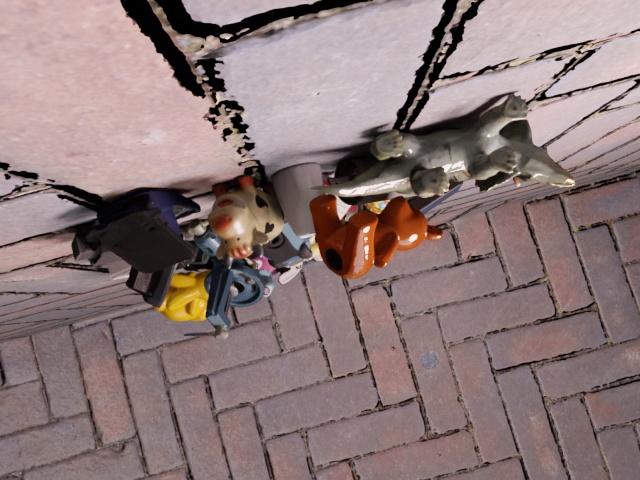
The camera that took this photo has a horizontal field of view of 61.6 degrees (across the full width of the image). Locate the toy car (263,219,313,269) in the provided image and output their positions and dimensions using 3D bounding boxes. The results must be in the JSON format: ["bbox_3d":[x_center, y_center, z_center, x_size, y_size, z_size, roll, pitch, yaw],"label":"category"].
[{"bbox_3d":[-0.078,-0.028,0.989,0.109,0.161,0.103,-24,-145,29],"label":"toy car"}]

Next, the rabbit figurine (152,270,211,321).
[{"bbox_3d":[-0.295,0.112,1.238,0.173,0.122,0.162,-21,160,27],"label":"rabbit figurine"}]

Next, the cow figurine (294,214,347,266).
[{"bbox_3d":[-0.002,-0.001,1.131,0.098,0.068,0.167,-9,-153,30],"label":"cow figurine"}]

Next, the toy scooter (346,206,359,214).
[{"bbox_3d":[0.015,-0.067,1.063,0.135,0.075,0.184,-12,169,-46],"label":"toy scooter"}]

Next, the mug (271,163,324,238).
[{"bbox_3d":[-0.026,-0.057,0.859,0.081,0.107,0.109,-14,172,2],"label":"mug"}]

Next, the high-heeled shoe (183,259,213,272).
[{"bbox_3d":[-0.242,0.030,1.308,0.249,0.086,0.145,-12,179,16],"label":"high-heeled shoe"}]

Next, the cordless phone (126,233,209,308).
[{"bbox_3d":[-0.288,0.057,1.084,0.089,0.146,0.184,20,-178,18],"label":"cordless phone"}]

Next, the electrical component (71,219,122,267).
[{"bbox_3d":[-0.327,0.000,0.868,0.134,0.058,0.115,-13,172,-31],"label":"electrical component"}]

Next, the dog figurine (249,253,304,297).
[{"bbox_3d":[-0.160,0.044,1.333,0.191,0.108,0.219,-36,-152,-20],"label":"dog figurine"}]

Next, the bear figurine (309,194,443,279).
[{"bbox_3d":[0.093,-0.023,0.814,0.196,0.131,0.120,-27,-141,-29],"label":"bear figurine"}]

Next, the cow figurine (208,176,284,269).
[{"bbox_3d":[-0.111,-0.028,0.812,0.085,0.127,0.195,-20,176,14],"label":"cow figurine"}]

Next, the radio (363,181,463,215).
[{"bbox_3d":[0.180,-0.075,1.118,0.230,0.073,0.131,-33,173,10],"label":"radio"}]

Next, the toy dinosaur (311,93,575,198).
[{"bbox_3d":[0.182,-0.119,0.820,0.405,0.131,0.192,-8,173,-2],"label":"toy dinosaur"}]

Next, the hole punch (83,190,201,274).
[{"bbox_3d":[-0.244,-0.026,0.767,0.142,0.092,0.115,-16,139,27],"label":"hole punch"}]

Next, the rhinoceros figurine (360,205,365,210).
[{"bbox_3d":[0.146,-0.080,1.283,0.112,0.073,0.190,-17,175,26],"label":"rhinoceros figurine"}]

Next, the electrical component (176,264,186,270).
[{"bbox_3d":[-0.334,0.038,1.218,0.102,0.078,0.045,-23,-150,28],"label":"electrical component"}]

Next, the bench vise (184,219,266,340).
[{"bbox_3d":[-0.184,0.075,1.036,0.129,0.241,0.223,-10,134,14],"label":"bench vise"}]

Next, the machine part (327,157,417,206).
[{"bbox_3d":[0.110,-0.105,0.910,0.243,0.079,0.079,-11,173,-36],"label":"machine part"}]
